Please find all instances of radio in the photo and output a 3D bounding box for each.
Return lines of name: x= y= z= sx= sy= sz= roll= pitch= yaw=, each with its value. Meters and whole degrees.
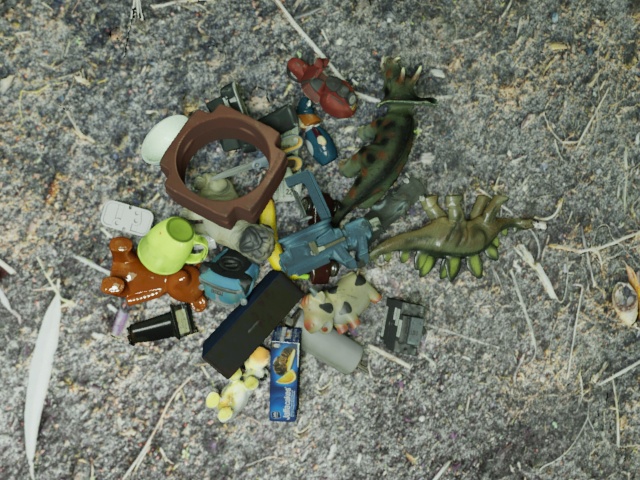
radio: x=-0.142 y=0.167 z=1.112 sx=0.073 sy=0.131 sz=0.229 roll=45 pitch=80 yaw=-10

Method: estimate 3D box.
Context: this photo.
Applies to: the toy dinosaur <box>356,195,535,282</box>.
toy dinosaur: x=0.294 y=-0.006 z=1.222 sx=0.471 sy=0.105 sz=0.198 roll=-4 pitch=92 yaw=-18

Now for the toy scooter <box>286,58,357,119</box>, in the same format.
toy scooter: x=0.013 y=-0.334 z=1.150 sx=0.184 sy=0.135 sz=0.075 roll=35 pitch=81 yaw=-12

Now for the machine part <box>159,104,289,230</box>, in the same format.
machine part: x=-0.177 y=-0.136 z=1.008 sx=0.201 sy=0.087 sz=0.201 roll=27 pitch=71 yaw=7

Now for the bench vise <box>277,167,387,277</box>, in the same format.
bench vise: x=0.001 y=-0.042 z=1.069 sx=0.224 sy=0.129 sz=0.240 roll=-24 pitch=92 yaw=7

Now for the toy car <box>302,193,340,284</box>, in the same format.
toy car: x=-0.002 y=-0.004 z=1.186 sx=0.089 sy=0.053 sz=0.202 roll=1 pitch=91 yaw=-34

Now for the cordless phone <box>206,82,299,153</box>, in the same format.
cordless phone: x=-0.131 y=-0.261 z=1.088 sx=0.089 sy=0.184 sz=0.146 roll=-27 pitch=99 yaw=-48

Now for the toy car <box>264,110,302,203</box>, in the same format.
toy car: x=-0.081 y=-0.182 z=1.166 sx=0.073 sy=0.056 sz=0.201 roll=-5 pitch=91 yaw=-13

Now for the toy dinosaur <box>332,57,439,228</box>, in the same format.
toy dinosaur: x=0.135 y=-0.186 z=1.134 sx=0.131 sy=0.192 sz=0.404 roll=23 pitch=75 yaw=-13

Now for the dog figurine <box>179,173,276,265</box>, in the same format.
dog figurine: x=-0.166 y=-0.050 z=1.091 sx=0.191 sy=0.121 sz=0.172 roll=17 pitch=70 yaw=2

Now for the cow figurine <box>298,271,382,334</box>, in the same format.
cow figurine: x=0.035 y=0.133 z=1.149 sx=0.127 sy=0.085 sz=0.195 roll=52 pitch=47 yaw=0

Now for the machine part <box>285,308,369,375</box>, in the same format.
machine part: x=0.007 y=0.222 z=1.176 sx=0.243 sy=0.079 sz=0.079 roll=33 pitch=83 yaw=-10

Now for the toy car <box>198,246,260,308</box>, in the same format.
toy car: x=-0.186 y=0.084 z=1.107 sx=0.109 sy=0.162 sz=0.102 roll=19 pitch=118 yaw=4

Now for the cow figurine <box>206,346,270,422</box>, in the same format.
cow figurine: x=-0.160 y=0.305 z=1.133 sx=0.068 sy=0.098 sz=0.167 roll=36 pitch=71 yaw=17

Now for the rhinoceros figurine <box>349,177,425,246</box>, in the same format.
rhinoceros figurine: x=0.149 y=-0.067 z=1.194 sx=0.190 sy=0.112 sz=0.073 roll=-41 pitch=96 yaw=-5

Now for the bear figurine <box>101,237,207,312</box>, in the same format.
bear figurine: x=-0.319 y=0.077 z=1.073 sx=0.196 sy=0.132 sz=0.120 roll=10 pitch=70 yaw=-7

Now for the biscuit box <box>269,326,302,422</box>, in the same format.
biscuit box: x=-0.072 y=0.283 z=1.126 sx=0.059 sy=0.063 sz=0.202 roll=3 pitch=111 yaw=2

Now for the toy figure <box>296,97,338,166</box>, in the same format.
toy figure: x=-0.013 y=-0.239 z=1.177 sx=0.058 sy=0.064 sz=0.154 roll=-29 pitch=92 yaw=-33

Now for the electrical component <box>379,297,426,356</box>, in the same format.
electrical component: x=0.184 y=0.191 z=1.189 sx=0.058 sy=0.134 sz=0.114 roll=10 pitch=90 yaw=-13

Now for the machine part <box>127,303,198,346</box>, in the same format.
machine part: x=-0.331 y=0.180 z=1.116 sx=0.139 sy=0.039 sz=0.084 roll=-17 pitch=102 yaw=-15
